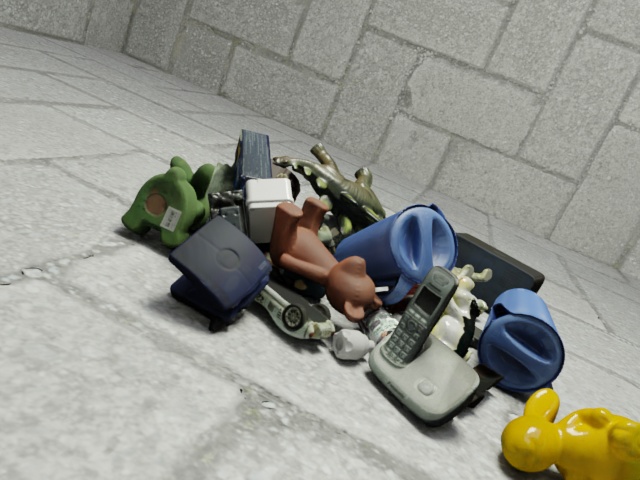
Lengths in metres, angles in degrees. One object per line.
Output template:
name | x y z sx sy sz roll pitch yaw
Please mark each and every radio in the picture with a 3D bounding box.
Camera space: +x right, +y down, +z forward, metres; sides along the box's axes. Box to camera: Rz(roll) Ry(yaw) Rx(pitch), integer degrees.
radio | 0.392 0.086 1.269 0.073 0.131 0.230 3 25 -48

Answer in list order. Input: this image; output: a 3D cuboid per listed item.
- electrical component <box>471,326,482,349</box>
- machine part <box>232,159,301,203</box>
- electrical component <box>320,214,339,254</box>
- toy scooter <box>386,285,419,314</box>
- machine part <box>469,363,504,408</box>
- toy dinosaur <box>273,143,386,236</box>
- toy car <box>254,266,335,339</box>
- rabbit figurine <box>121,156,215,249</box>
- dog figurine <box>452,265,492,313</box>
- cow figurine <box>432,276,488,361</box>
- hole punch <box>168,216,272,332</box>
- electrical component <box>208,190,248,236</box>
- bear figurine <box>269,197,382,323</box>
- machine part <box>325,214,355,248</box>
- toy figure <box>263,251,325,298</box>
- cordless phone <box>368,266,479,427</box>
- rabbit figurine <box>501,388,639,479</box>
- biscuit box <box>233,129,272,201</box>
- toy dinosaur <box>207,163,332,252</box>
electrical component | 0.290 0.182 1.029 0.094 0.021 0.063 35 20 14
machine part | -0.131 -0.124 1.238 0.179 0.056 0.179 20 -28 11
electrical component | -0.004 -0.003 1.106 0.078 0.102 0.045 51 49 -17
toy scooter | 0.182 0.126 0.986 0.184 0.075 0.135 32 21 35
machine part | 0.224 0.218 0.816 0.139 0.039 0.084 3 18 -46
toy dinosaur | 0.084 -0.074 1.193 0.471 0.105 0.199 23 35 -38
toy car | -0.061 0.092 0.819 0.202 0.056 0.073 35 14 33
rabbit figurine | -0.251 -0.067 0.950 0.121 0.159 0.170 15 0 8
dog figurine | 0.249 0.092 1.169 0.172 0.121 0.191 10 6 -43
cow figurine | 0.227 0.138 0.891 0.098 0.068 0.167 39 63 10
hole punch | -0.139 0.040 0.749 0.116 0.092 0.142 26 44 18
electrical component | -0.148 -0.022 0.878 0.058 0.114 0.134 -10 5 -10
bear figurine | 0.016 0.032 0.843 0.196 0.131 0.120 30 24 26
machine part | 0.023 -0.021 1.231 0.243 0.079 0.079 4 24 -43
toy figure | -0.058 0.055 0.934 0.154 0.058 0.064 20 -9 -1
cordless phone | 0.162 0.140 0.728 0.088 0.184 0.147 13 18 -43
rabbit figurine | 0.317 0.257 0.693 0.173 0.121 0.162 3 15 0
biscuit box | -0.133 -0.143 1.046 0.063 0.059 0.203 11 33 -15
toy dinosaur | -0.112 -0.031 1.045 0.192 0.131 0.405 -7 35 -35
